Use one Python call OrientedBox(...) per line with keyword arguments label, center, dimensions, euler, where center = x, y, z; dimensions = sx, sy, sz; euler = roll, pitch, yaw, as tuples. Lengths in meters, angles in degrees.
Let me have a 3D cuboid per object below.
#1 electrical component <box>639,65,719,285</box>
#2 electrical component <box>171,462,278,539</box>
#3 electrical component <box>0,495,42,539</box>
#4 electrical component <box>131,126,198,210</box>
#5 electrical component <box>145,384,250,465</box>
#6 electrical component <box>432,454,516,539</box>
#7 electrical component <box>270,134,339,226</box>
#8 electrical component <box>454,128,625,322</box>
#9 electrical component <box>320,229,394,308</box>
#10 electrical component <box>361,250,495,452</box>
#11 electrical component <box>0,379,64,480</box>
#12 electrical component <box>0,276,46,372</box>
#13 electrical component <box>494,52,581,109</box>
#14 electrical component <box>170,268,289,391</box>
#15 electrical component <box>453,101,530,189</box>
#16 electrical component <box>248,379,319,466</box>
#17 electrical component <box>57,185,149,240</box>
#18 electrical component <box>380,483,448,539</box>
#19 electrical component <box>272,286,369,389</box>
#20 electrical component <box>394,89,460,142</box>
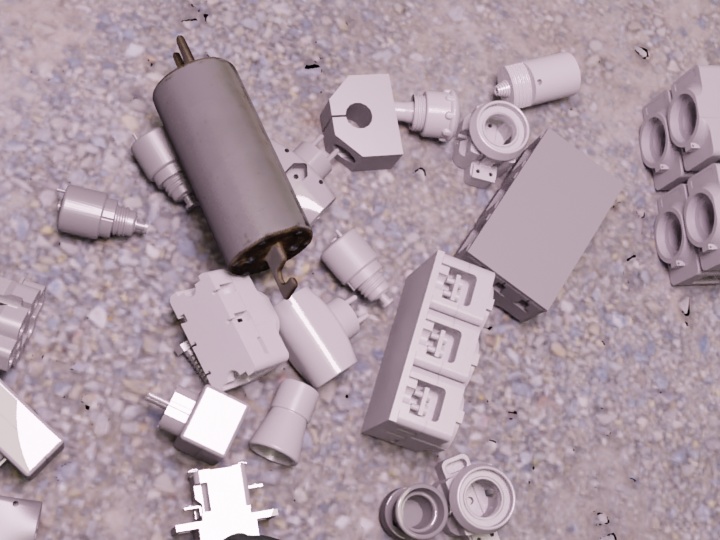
OrientedBox(label="electrical component", center=(0.326, -0.088, 1.019), dimensions=(0.060, 0.105, 0.186), euler=(-1, 75, -15))
OrientedBox(label="electrical component", center=(-0.110, 0.189, 0.859), dimensions=(0.081, 0.042, 0.063), euler=(-6, 73, -17))
OrientedBox(label="electrical component", center=(-0.285, 0.208, 0.805), dimensions=(0.077, 0.043, 0.079), euler=(10, 72, -12))
OrientedBox(label="electrical component", center=(-0.163, -0.087, 0.921), dimensions=(0.040, 0.040, 0.078), euler=(-30, 84, -21))
OrientedBox(label="electrical component", center=(-0.136, 0.116, 0.859), dimensions=(0.077, 0.065, 0.047), euler=(27, 70, -7))
OrientedBox(label="electrical component", center=(0.097, 0.193, 0.905), dimensions=(0.058, 0.057, 0.078), euler=(-18, 80, -19))
OrientedBox(label="electrical component", center=(-0.052, -0.086, 0.949), dimensions=(0.077, 0.043, 0.079), euler=(43, 72, 0))
OrientedBox(label="electrical component", center=(0.160, -0.039, 0.984), dimensions=(0.089, 0.061, 0.150), euler=(36, 69, -3))
OrientedBox(label="electrical component", center=(0.000, 0.000, 0.942), dimensions=(0.040, 0.040, 0.078), euler=(-39, 88, -21))
OrientedBox(label="electrical component", center=(0.061, 0.072, 0.912), dimensions=(0.062, 0.089, 0.150), euler=(21, 71, -9))
OrientedBox(label="electrical component", center=(-0.284, 0.132, 0.824), dimensions=(0.083, 0.047, 0.075), euler=(44, 69, 0))
OrientedBox(label="electrical component", center=(-0.288, 0.036, 0.842), dimensions=(0.057, 0.058, 0.078), euler=(19, 44, -6))
OrientedBox(label="electrical component", center=(0.166, -0.180, 1.035), dimensions=(0.081, 0.043, 0.043), euler=(-16, 80, -19))
OrientedBox(label="electrical component", center=(-0.104, 0.047, 0.882), dimensions=(0.056, 0.050, 0.089), euler=(-14, 74, -57))
OrientedBox(label="electrical component", center=(0.123, -0.122, 1.000), dimensions=(0.058, 0.057, 0.078), euler=(14, 72, -11))
OrientedBox(label="electrical component", center=(-0.060, 0.124, 0.891), dimensions=(0.044, 0.044, 0.065), euler=(26, 65, -7))
OrientedBox(label="electrical component", center=(-0.216, -0.045, 0.896), dimensions=(0.078, 0.040, 0.040), euler=(14, 72, -11))
OrientedBox(label="electrical component", center=(0.043, 0.201, 0.889), dimensions=(0.045, 0.055, 0.045), euler=(4, 74, -14))
OrientedBox(label="electrical component", center=(-0.027, 0.049, 0.919), dimensions=(0.079, 0.043, 0.077), euler=(-32, 85, -28))
OrientedBox(label="electrical component", center=(0.060, -0.145, 0.997), dimensions=(0.062, 0.048, 0.048), euler=(4, 74, -7))
